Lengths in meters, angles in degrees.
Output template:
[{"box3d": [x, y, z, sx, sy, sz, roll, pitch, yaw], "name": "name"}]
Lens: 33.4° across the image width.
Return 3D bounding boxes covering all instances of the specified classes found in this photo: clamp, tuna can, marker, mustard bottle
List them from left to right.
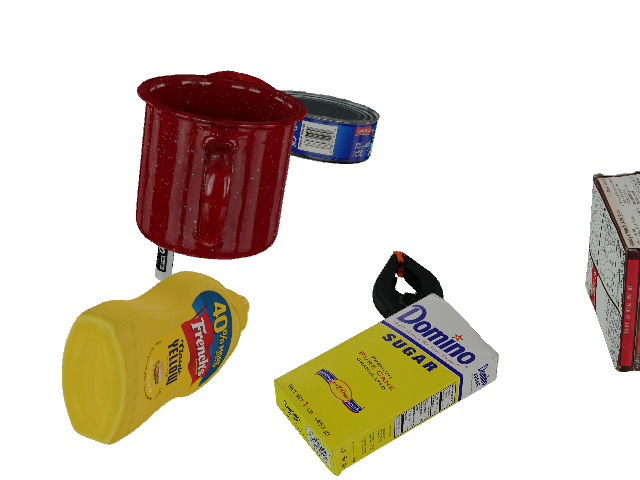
[{"box3d": [-0.168, -0.003, 1.174, 0.020, 0.121, 0.020, 8, 42, -7], "name": "marker"}, {"box3d": [-0.112, 0.075, 0.806, 0.058, 0.096, 0.191, 13, 19, 25], "name": "mustard bottle"}, {"box3d": [-0.002, -0.084, 0.786, 0.086, 0.034, 0.086, 10, 18, -3], "name": "tuna can"}, {"box3d": [0.112, 0.081, 1.178, 0.120, 0.171, 0.039, 5, -43, -5], "name": "clamp"}]

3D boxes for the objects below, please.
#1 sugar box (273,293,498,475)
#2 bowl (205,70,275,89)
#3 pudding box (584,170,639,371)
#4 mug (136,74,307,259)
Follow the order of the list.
[{"box3d": [0.058, 0.121, 0.929, 0.176, 0.048, 0.093, -29, 51, -19], "name": "sugar box"}, {"box3d": [-0.100, -0.105, 0.961, 0.162, 0.055, 0.162, -20, 32, 13], "name": "bowl"}, {"box3d": [0.201, 0.018, 0.692, 0.039, 0.090, 0.113, -2, 28, 2], "name": "pudding box"}, {"box3d": [-0.058, -0.036, 0.585, 0.093, 0.081, 0.117, 5, 22, -11], "name": "mug"}]
